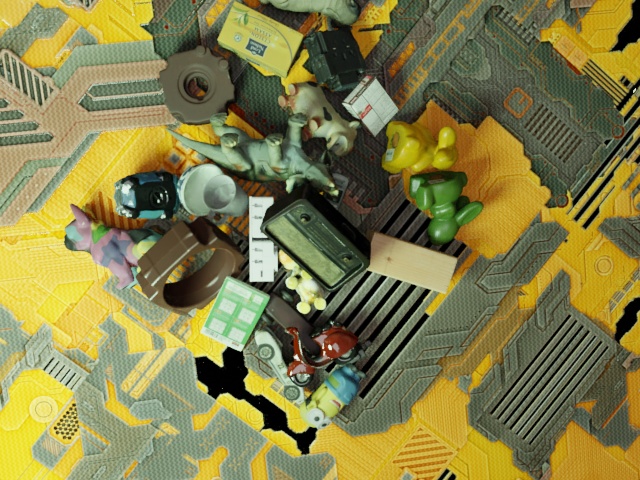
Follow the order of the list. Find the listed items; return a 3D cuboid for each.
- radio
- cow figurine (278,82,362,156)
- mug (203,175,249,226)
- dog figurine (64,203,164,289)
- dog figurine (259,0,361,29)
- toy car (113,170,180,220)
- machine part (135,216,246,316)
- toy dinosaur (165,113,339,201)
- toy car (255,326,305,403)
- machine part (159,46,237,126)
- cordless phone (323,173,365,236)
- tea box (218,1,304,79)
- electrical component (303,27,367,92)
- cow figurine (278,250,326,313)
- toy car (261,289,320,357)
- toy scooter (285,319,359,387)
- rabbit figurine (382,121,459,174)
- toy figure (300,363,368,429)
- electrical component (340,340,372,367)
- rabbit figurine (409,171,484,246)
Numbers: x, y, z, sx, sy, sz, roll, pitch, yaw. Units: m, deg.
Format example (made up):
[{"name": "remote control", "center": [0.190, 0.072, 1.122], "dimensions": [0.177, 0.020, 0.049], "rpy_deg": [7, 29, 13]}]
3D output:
[{"name": "radio", "center": [-0.002, -0.003, 1.142], "dimensions": [0.131, 0.073, 0.229], "rpy_deg": [-35, 116, 27]}, {"name": "cow figurine", "center": [0.009, -0.273, 1.222], "dimensions": [0.127, 0.085, 0.195], "rpy_deg": [-29, 82, -37]}, {"name": "mug", "center": [-0.206, -0.080, 1.207], "dimensions": [0.081, 0.107, 0.109], "rpy_deg": [20, 86, 23]}, {"name": "dog figurine", "center": [-0.456, -0.005, 1.198], "dimensions": [0.191, 0.108, 0.219], "rpy_deg": [-37, 94, -1]}, {"name": "dog figurine", "center": [-0.021, -0.531, 1.207], "dimensions": [0.172, 0.121, 0.190], "rpy_deg": [-27, 117, 30]}, {"name": "toy car", "center": [-0.396, -0.098, 1.192], "dimensions": [0.103, 0.161, 0.109], "rpy_deg": [8, 104, 38]}, {"name": "machine part", "center": [-0.280, 0.058, 1.171], "dimensions": [0.201, 0.201, 0.087], "rpy_deg": [-43, 62, 0]}, {"name": "toy dinosaur", "center": [-0.132, -0.179, 1.197], "dimensions": [0.405, 0.192, 0.131], "rpy_deg": [10, 50, 19]}, {"name": "toy car", "center": [-0.091, 0.296, 1.267], "dimensions": [0.056, 0.073, 0.201], "rpy_deg": [-32, 96, -1]}, {"name": "machine part", "center": [-0.275, -0.345, 1.212], "dimensions": [0.179, 0.056, 0.179], "rpy_deg": [0, 95, -4]}, {"name": "cordless phone", "center": [0.051, -0.053, 1.252], "dimensions": [0.147, 0.089, 0.184], "rpy_deg": [22, 88, -6]}, {"name": "tea box", "center": [-0.133, -0.447, 1.210], "dimensions": [0.170, 0.068, 0.098], "rpy_deg": [23, 92, -7]}, {"name": "electrical component", "center": [0.039, -0.405, 1.212], "dimensions": [0.115, 0.058, 0.134], "rpy_deg": [-24, 96, -31]}, {"name": "cow figurine", "center": [-0.041, 0.078, 1.236], "dimensions": [0.068, 0.098, 0.167], "rpy_deg": [-21, 106, 9]}, {"name": "toy car", "center": [-0.056, 0.200, 1.274], "dimensions": [0.202, 0.053, 0.089], "rpy_deg": [43, 85, -11]}, {"name": "toy scooter", "center": [-0.007, 0.238, 1.225], "dimensions": [0.184, 0.075, 0.135], "rpy_deg": [-28, 95, -10]}, {"name": "rabbit figurine", "center": [0.250, -0.212, 1.234], "dimensions": [0.173, 0.162, 0.122], "rpy_deg": [13, 81, -23]}, {"name": "toy figure", "center": [0.030, 0.370, 1.282], "dimensions": [0.082, 0.089, 0.180], "rpy_deg": [43, 81, -2]}, {"name": "electrical component", "center": [0.085, 0.271, 1.286], "dimensions": [0.094, 0.063, 0.021], "rpy_deg": [-27, 96, -3]}, {"name": "rabbit figurine", "center": [0.293, -0.074, 1.271], "dimensions": [0.159, 0.121, 0.170], "rpy_deg": [-14, 114, -11]}]
